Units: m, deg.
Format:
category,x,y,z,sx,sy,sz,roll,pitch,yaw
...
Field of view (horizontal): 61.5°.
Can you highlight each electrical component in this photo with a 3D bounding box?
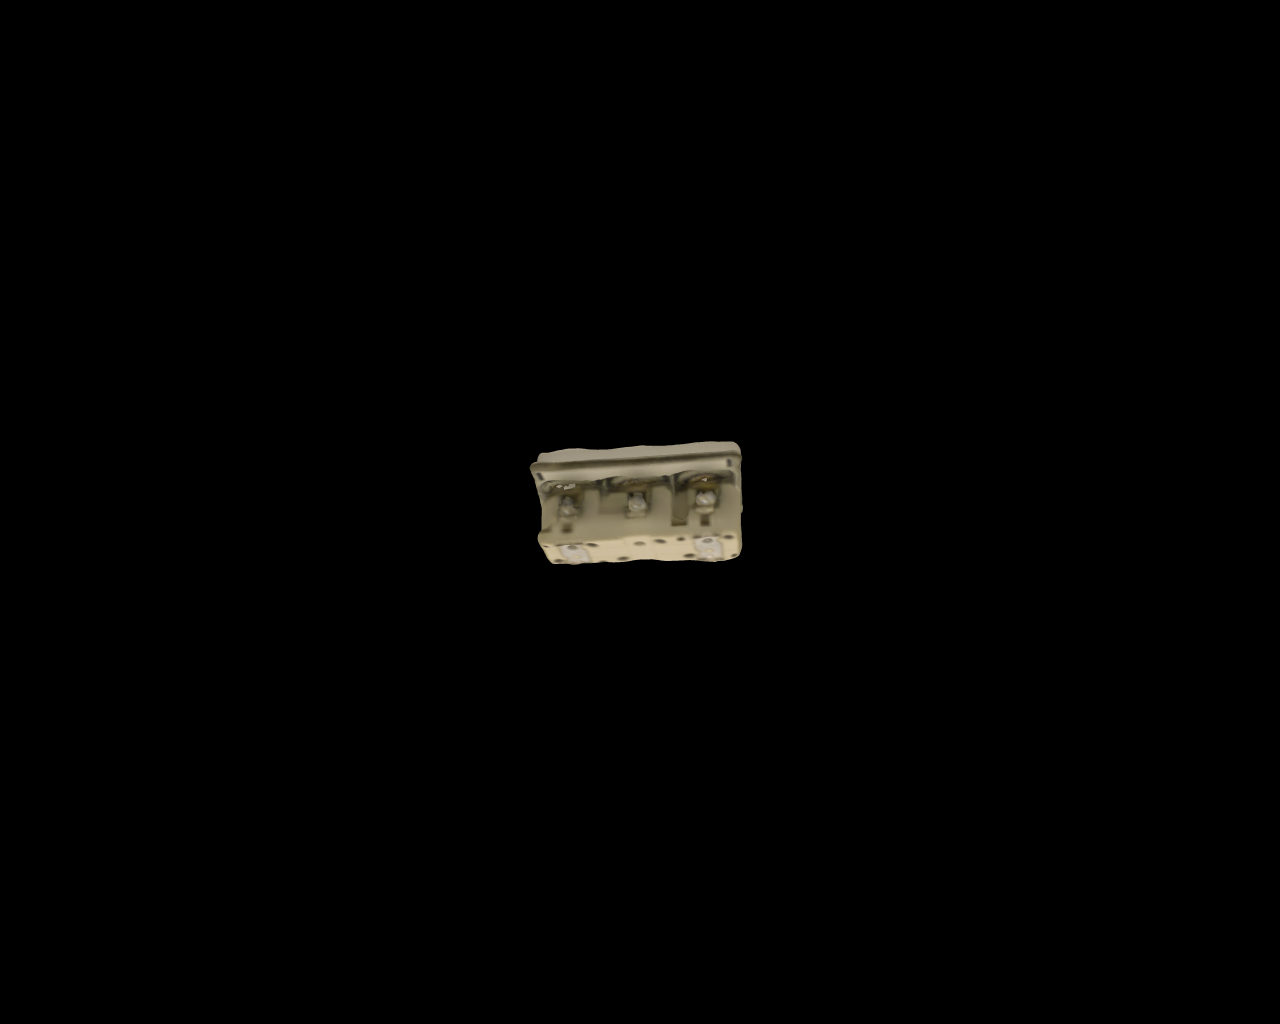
category,x,y,z,sx,sy,sz,roll,pitch,yaw
electrical component,0.001,-0.003,0.650,0.121,0.063,0.078,-2,-24,5
